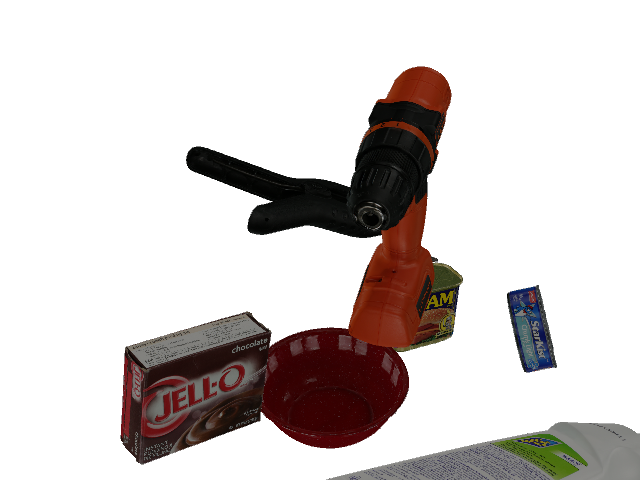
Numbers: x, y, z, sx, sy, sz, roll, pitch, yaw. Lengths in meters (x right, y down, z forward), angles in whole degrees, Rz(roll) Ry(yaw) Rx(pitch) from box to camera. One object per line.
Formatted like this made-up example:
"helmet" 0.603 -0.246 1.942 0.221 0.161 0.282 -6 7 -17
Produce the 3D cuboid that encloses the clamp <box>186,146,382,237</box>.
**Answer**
"clamp" -0.010 -0.032 0.995 0.209 0.036 0.165 12 20 -26

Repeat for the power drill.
"power drill" 0.056 -0.013 0.793 0.057 0.188 0.184 13 39 12

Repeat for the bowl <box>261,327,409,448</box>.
"bowl" 0.010 0.161 1.094 0.162 0.055 0.162 -2 35 1

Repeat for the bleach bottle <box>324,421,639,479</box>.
"bleach bottle" 0.116 0.154 0.617 0.250 0.068 0.103 -8 20 -30

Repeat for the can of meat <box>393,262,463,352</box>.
"can of meat" 0.121 0.083 1.318 0.101 0.084 0.057 -11 31 -26

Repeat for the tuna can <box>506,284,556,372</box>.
"tuna can" 0.215 0.090 1.087 0.034 0.086 0.086 -13 -3 12

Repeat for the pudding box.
"pudding box" -0.096 0.111 0.818 0.113 0.090 0.039 -16 39 -36
